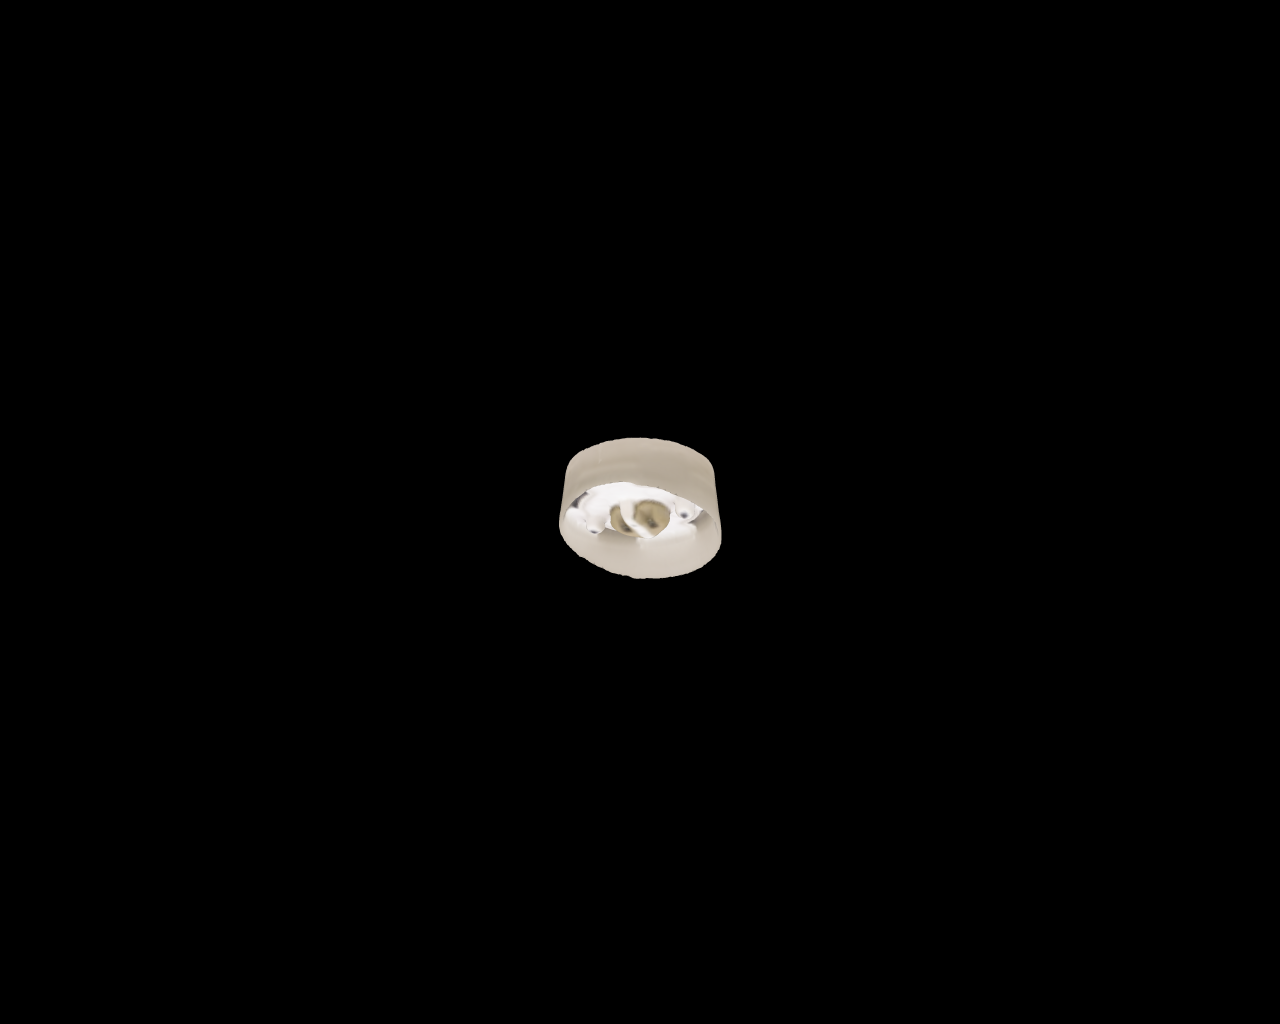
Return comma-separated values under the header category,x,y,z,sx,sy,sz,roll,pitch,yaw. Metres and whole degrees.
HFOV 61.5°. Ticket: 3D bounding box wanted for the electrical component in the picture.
category,x,y,z,sx,sy,sz,roll,pitch,yaw
electrical component,0.001,-0.003,0.650,0.099,0.064,0.099,0,-23,0
